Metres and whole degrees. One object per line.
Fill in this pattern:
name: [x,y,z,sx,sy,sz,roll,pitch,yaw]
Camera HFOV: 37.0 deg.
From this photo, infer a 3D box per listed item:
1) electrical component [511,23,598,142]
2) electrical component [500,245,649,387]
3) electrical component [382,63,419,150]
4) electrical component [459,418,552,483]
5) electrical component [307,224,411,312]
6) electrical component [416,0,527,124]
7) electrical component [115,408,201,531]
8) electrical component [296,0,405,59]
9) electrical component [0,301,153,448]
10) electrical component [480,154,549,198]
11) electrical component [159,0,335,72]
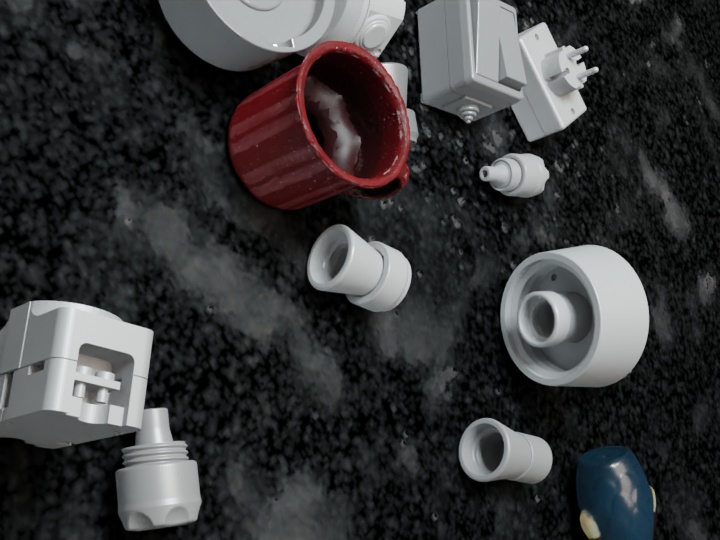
electrical component: [0.161,-0.161,0.886,0.047,0.076,0.083,-39,105,-44]
electrical component: [0.152,0.035,0.798,0.060,0.108,0.108,-1,78,-38]
electrical component: [0.016,-0.112,0.753,0.045,0.045,0.055,-1,79,-44]
electrical component: [0.107,0.132,0.769,0.065,0.044,0.044,20,64,-44]
electrical component: [0.000,0.000,0.703,0.055,0.045,0.045,24,62,-38]
electrical component: [0.087,-0.160,0.826,0.062,0.061,0.096,12,69,-41]
electrical component: [-0.108,0.105,0.568,0.043,0.043,0.062,4,74,-43]
electrical component: [-0.013,-0.179,0.723,0.051,0.080,0.080,1,76,-49]
electrical component: [-0.144,0.050,0.516,0.050,0.089,0.055,21,64,-39]
electrical component: [0.119,-0.075,0.849,0.061,0.035,0.035,-2,79,-41]
electrical component: [-0.076,-0.177,0.672,0.108,0.060,0.108,12,70,-38]
